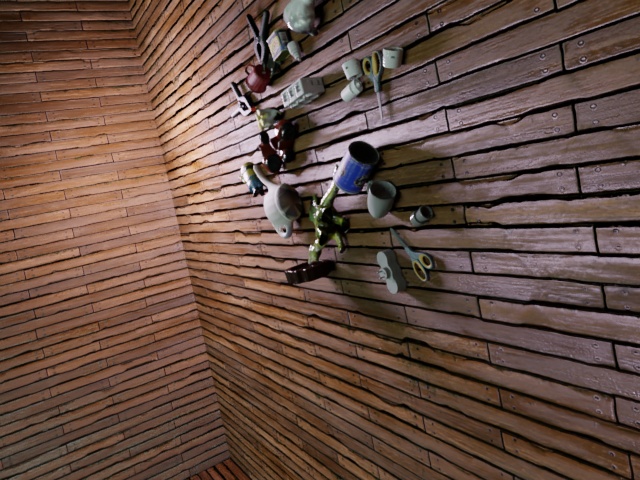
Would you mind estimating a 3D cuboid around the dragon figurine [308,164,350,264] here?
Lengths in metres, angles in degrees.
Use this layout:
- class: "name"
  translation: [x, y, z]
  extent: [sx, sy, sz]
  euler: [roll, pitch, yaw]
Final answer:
- class: "dragon figurine"
  translation: [0.006, -0.094, 1.870]
  extent: [0.245, 0.122, 0.405]
  euler: [-145, 58, -59]

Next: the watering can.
- class: "watering can"
  translation: [-0.179, -0.175, 2.117]
  extent: [0.222, 0.105, 0.348]
  euler: [-25, 85, 58]

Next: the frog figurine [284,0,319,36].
- class: "frog figurine"
  translation: [-0.055, -0.757, 1.666]
  extent: [0.156, 0.123, 0.140]
  euler: [101, 162, -54]
